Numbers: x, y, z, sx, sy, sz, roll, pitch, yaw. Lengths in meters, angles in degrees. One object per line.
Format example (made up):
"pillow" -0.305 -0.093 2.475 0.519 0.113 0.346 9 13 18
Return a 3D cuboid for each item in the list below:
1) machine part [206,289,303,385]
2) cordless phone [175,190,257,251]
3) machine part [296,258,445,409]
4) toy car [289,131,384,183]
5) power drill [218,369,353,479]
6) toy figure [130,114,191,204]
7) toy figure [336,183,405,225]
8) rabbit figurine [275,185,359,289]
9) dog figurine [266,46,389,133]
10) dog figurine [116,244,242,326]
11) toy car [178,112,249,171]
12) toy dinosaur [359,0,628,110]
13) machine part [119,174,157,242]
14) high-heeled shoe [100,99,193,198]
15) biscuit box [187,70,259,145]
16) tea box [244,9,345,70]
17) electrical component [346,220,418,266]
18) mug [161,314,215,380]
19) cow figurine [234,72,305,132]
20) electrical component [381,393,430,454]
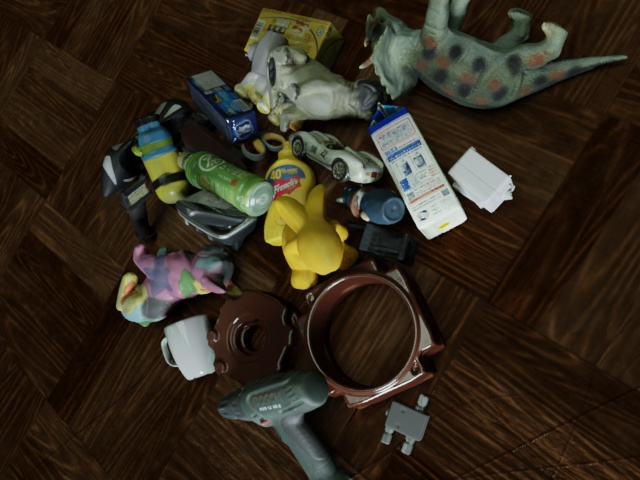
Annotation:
"machine part" -0.113 0.172 0.946 0.180 0.056 0.179 -6 75 22
"cordless phone" -0.217 -0.052 0.977 0.147 0.184 0.088 30 96 28
"machine part" 0.076 0.146 0.847 0.201 0.087 0.201 -29 67 15
"toy car" 0.024 -0.147 0.927 0.202 0.073 0.056 36 119 41
"power drill" -0.051 0.308 0.844 0.232 0.086 0.207 -37 73 36
"toy figure" -0.318 -0.159 1.072 0.082 0.089 0.180 -14 106 13
"toy figure" 0.081 -0.060 0.890 0.155 0.064 0.057 -155 57 -63
"rabbit figurine" -0.002 -0.003 0.843 0.122 0.173 0.162 -15 99 -3
"dog figurine" 0.013 -0.276 0.950 0.190 0.121 0.172 -9 72 -22
"dog figurine" -0.255 0.089 1.007 0.219 0.108 0.191 15 84 24
"toy car" -0.210 -0.177 1.077 0.202 0.053 0.089 39 111 27
"toy dinosaur" 0.242 -0.280 0.851 0.405 0.131 0.192 26 123 9
"machine part" -0.363 -0.058 1.080 0.039 0.138 0.084 14 45 14
"high-heeled shoe" -0.359 -0.187 1.127 0.145 0.086 0.248 12 73 34
"biscuit box" -0.192 -0.261 1.052 0.059 0.062 0.203 -25 48 -20
"tea box" -0.051 -0.378 1.042 0.170 0.068 0.098 26 92 27
"electrical component" 0.094 0.003 0.879 0.119 0.074 0.047 14 84 23
"mug" -0.242 0.202 0.987 0.110 0.080 0.107 -25 78 15
"cow figurine" -0.078 -0.275 1.034 0.168 0.068 0.098 35 83 26
"electrical component" 0.132 0.275 0.824 0.063 0.021 0.094 19 87 28
